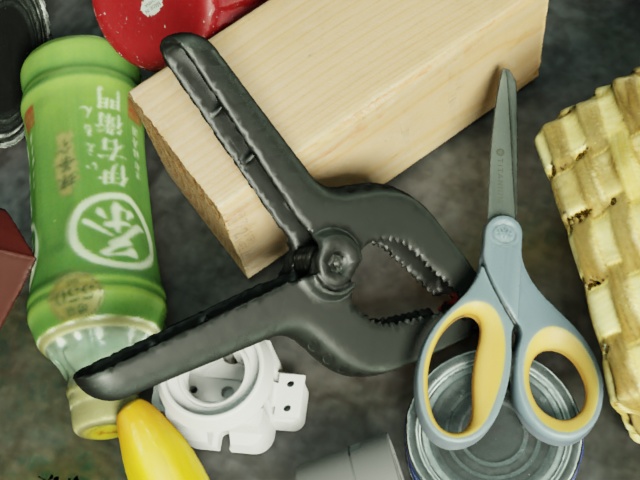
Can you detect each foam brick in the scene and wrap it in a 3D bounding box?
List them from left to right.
[{"bbox_3d":[-0.191,0.022,0.543,0.051,0.052,0.078,47,112,42],"label":"foam brick"}]

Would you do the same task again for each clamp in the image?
[{"bbox_3d":[-0.003,0.001,0.504,0.209,0.036,0.164,10,85,-29],"label":"clamp"}]

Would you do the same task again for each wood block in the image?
[{"bbox_3d":[0.013,-0.085,0.583,0.206,0.090,0.091,-35,65,-10],"label":"wood block"}]

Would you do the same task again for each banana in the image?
[{"bbox_3d":[-0.064,0.173,0.486,0.037,0.069,0.198,-21,60,37],"label":"banana"}]

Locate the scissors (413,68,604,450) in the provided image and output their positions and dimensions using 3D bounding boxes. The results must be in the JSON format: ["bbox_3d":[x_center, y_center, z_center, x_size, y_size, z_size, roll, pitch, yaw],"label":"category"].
[{"bbox_3d":[0.105,0.012,0.520,0.096,0.016,0.201,21,68,5],"label":"scissors"}]

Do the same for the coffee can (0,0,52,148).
[{"bbox_3d":[-0.244,-0.113,0.626,0.140,0.103,0.102,8,66,11],"label":"coffee can"}]

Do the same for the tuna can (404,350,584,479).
[{"bbox_3d":[0.084,0.097,0.517,0.086,0.034,0.086,-3,64,6],"label":"tuna can"}]

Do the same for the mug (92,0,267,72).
[{"bbox_3d":[-0.084,-0.148,0.606,0.117,0.093,0.081,36,30,11],"label":"mug"}]
